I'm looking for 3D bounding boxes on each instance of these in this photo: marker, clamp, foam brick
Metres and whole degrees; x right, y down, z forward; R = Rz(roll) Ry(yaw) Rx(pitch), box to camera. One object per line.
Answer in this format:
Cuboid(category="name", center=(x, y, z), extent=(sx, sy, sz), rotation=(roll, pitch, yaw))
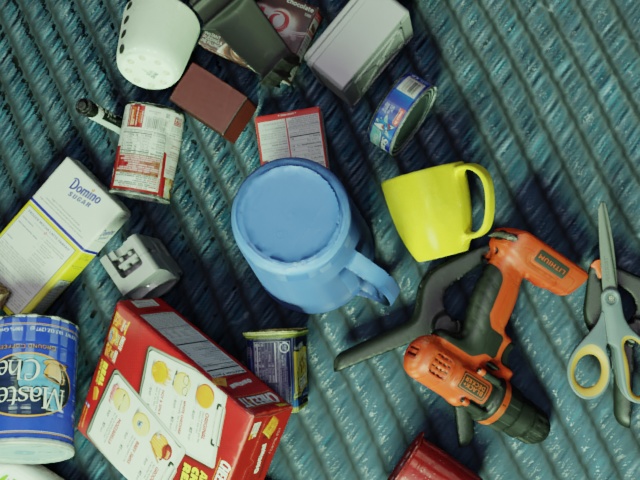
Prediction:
Cuboid(category="marker", center=(-0.236, -0.134, 1.163), extent=(0.020, 0.121, 0.020), rotation=(-1, 85, 10))
Cuboid(category="clamp", center=(0.138, 0.101, 1.119), extent=(0.164, 0.036, 0.210), rotation=(38, 88, 3))
Cuboid(category="clamp", center=(0.315, 0.103, 1.088), extent=(0.120, 0.039, 0.171), rotation=(-38, 79, 2))
Cuboid(category="foam brick", center=(-0.118, -0.151, 1.178), extent=(0.078, 0.053, 0.051), rotation=(34, 92, 11))

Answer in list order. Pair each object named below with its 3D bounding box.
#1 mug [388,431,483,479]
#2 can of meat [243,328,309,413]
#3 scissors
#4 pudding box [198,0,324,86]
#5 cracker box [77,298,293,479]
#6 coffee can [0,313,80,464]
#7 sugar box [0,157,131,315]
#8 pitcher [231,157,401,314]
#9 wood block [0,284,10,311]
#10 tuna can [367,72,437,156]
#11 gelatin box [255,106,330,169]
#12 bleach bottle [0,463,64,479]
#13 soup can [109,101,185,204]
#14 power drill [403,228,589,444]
Cuboid(category="mug", center=(0.108, 0.265, 1.092), extent=(0.081, 0.093, 0.117), rotation=(34, 122, 6))
Cuboid(category="can of meat", center=(-0.044, 0.136, 1.118), extent=(0.057, 0.102, 0.084), rotation=(-3, 87, 9))
Cuboid(category="scissors", center=(0.275, 0.072, 1.068), extent=(0.096, 0.016, 0.202), rotation=(-20, 87, 9))
Cuboid(category="pudding box", center=(-0.065, -0.233, 1.182), extent=(0.113, 0.039, 0.090), rotation=(25, 90, 11))
Cuboid(category="cracker box", center=(-0.143, 0.181, 1.090), extent=(0.214, 0.071, 0.164), rotation=(34, 113, 32))
Cuboid(category="coffee can", center=(-0.313, 0.161, 1.145), extent=(0.103, 0.102, 0.140), rotation=(-7, 67, 9))
Cuboid(category="sugar box", center=(-0.304, 0.002, 1.204), extent=(0.093, 0.048, 0.176), rotation=(44, 91, 12))
Cuboid(category="pitcher", center=(-0.007, 0.001, 1.050), extent=(0.149, 0.243, 0.145), rotation=(-13, 80, 3))
Cuboid(category="wood block", center=(-0.440, 0.121, 1.171), extent=(0.090, 0.090, 0.206), rotation=(35, 107, 12))
Cuboid(category="tuna can", center=(0.086, -0.133, 1.123), extent=(0.034, 0.086, 0.086), rotation=(34, 92, 13))
Cuboid(category="gelatin box", center=(-0.028, -0.096, 1.170), extent=(0.073, 0.030, 0.089), rotation=(-9, 84, 8))
Cuboid(category="bleach bottle", center=(-0.315, 0.290, 1.174), extent=(0.251, 0.068, 0.102), rotation=(39, 92, 13))
Cuboid(category="soup can", center=(-0.191, -0.096, 1.179), extent=(0.068, 0.068, 0.102), rotation=(9, 87, 11))
Cuboid(category="power drill", center=(0.195, 0.096, 1.078), extent=(0.184, 0.057, 0.187), rotation=(33, 81, -23))
